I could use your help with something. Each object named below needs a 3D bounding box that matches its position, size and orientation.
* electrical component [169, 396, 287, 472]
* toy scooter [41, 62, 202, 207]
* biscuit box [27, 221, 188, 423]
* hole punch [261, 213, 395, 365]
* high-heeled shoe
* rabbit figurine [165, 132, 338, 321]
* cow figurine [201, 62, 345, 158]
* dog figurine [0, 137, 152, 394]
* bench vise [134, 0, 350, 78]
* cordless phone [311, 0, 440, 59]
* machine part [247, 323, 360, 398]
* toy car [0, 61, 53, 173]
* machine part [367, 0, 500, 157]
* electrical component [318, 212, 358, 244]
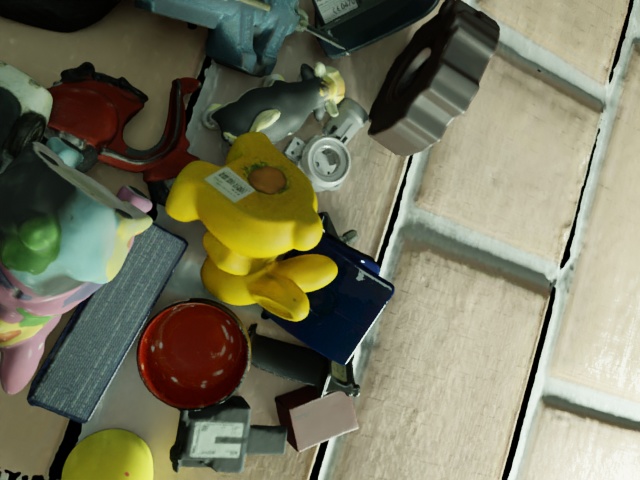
[{"bbox_3d":[-0.099,0.210,0.587,0.119,0.048,0.074,5,89,-22],"label":"electrical component"},{"bbox_3d":[-0.188,-0.118,0.535,0.184,0.075,0.135,22,84,-23],"label":"toy scooter"},{"bbox_3d":[-0.210,0.075,0.537,0.063,0.059,0.202,32,79,-20],"label":"biscuit box"},{"bbox_3d":[0.008,0.060,0.591,0.116,0.092,0.142,27,104,-19],"label":"hole punch"},{"bbox_3d":[-0.217,-0.283,0.522,0.249,0.086,0.145,-3,88,-25],"label":"high-heeled shoe"},{"bbox_3d":[-0.062,0.005,0.529,0.162,0.173,0.122,33,43,4],"label":"rabbit figurine"},{"bbox_3d":[-0.037,-0.146,0.578,0.167,0.098,0.068,-30,108,-14],"label":"cow figurine"},{"bbox_3d":[-0.239,0.035,0.442,0.108,0.192,0.219,33,94,-19],"label":"dog figurine"},{"bbox_3d":[-0.071,-0.281,0.497,0.223,0.129,0.240,0,115,-40],"label":"bench vise"},{"bbox_3d":[0.080,-0.282,0.631,0.184,0.147,0.088,-43,113,-56],"label":"cordless phone"},{"bbox_3d":[-0.023,0.135,0.608,0.139,0.084,0.039,17,118,-12],"label":"machine part"},{"bbox_3d":[-0.297,-0.052,0.445,0.073,0.056,0.201,29,91,-19],"label":"toy car"},{"bbox_3d":[0.119,-0.179,0.606,0.056,0.179,0.179,27,81,-16],"label":"machine part"},{"bbox_3d":[-0.001,-0.002,0.637,0.094,0.021,0.063,-26,99,-18],"label":"electrical component"}]
